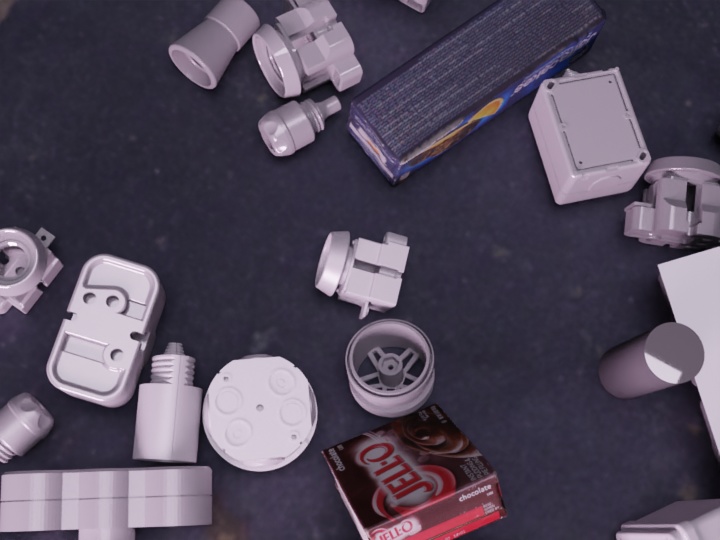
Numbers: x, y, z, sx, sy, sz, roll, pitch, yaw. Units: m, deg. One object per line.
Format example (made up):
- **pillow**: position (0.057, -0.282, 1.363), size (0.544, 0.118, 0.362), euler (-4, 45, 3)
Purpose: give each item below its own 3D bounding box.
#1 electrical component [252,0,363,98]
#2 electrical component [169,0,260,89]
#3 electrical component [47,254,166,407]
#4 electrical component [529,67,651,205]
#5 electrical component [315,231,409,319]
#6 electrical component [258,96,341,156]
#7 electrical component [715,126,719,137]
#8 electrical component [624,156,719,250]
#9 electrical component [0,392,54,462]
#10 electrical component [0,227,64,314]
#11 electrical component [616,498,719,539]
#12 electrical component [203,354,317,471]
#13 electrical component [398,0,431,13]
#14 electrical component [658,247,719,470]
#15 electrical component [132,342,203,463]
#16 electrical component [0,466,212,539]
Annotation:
- **electrical component**: position (-0.043, -0.163, 0.798), size (0.057, 0.058, 0.078), euler (-29, 81, -13)
- **electrical component**: position (-0.106, -0.173, 0.804), size (0.044, 0.044, 0.065), euler (36, 72, 4)
- **electrical component**: position (-0.172, 0.043, 0.739), size (0.054, 0.059, 0.095), euler (17, 77, -1)
- **electrical component**: position (0.167, -0.104, 0.804), size (0.062, 0.061, 0.096), euler (-11, 71, -8)
- **electrical component**: position (0.000, 0.000, 0.772), size (0.055, 0.048, 0.066), euler (16, 77, -9)
- **electrical component**: position (-0.042, -0.110, 0.798), size (0.061, 0.035, 0.035), euler (-30, 82, -12)
- **electrical component**: position (0.305, -0.108, 0.818), size (0.055, 0.055, 0.047), euler (-44, 81, -12)
- **electrical component**: position (0.239, -0.050, 0.797), size (0.078, 0.058, 0.057), euler (9, 80, -4)
- **electrical component**: position (-0.240, 0.114, 0.730), size (0.061, 0.035, 0.035), euler (-43, 84, -10)
- **electrical component**: position (-0.238, -0.002, 0.745), size (0.048, 0.055, 0.066), euler (34, 77, 3)
- **electrical component**: position (0.232, 0.211, 0.712), size (0.056, 0.108, 0.108), euler (-22, 80, -12)
- **electrical component**: position (-0.069, 0.097, 0.741), size (0.080, 0.051, 0.080), euler (1, 77, -5)
- **electrical component**: position (0.020, -0.257, 0.798), size (0.109, 0.108, 0.056), euler (30, 79, 2)
- **electrical component**: position (0.289, 0.073, 0.756), size (0.105, 0.060, 0.186), euler (-17, 79, 11)
- **electrical component**: position (-0.131, 0.090, 0.740), size (0.043, 0.043, 0.081), euler (4, 77, -4)
- **electrical component**: position (-0.168, 0.170, 0.715), size (0.138, 0.052, 0.073), euler (-1, 78, -5)
